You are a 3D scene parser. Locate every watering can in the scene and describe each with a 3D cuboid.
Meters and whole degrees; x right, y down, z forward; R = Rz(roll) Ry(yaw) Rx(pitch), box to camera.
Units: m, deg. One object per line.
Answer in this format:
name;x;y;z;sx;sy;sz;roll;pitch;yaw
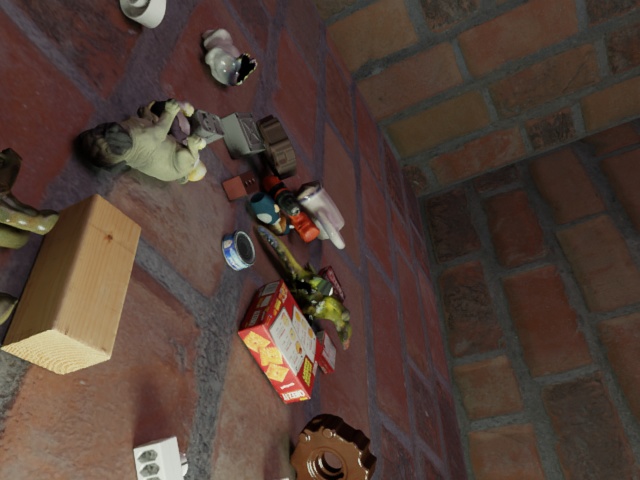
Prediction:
watering can;0.005;-0.081;1.604;0.223;0.104;0.350;58;3;-10

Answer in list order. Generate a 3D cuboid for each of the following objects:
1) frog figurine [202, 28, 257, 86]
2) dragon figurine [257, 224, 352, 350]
frog figurine;-0.260;-0.486;1.359;0.160;0.120;0.139;35;29;8
dragon figurine;-0.029;0.119;1.371;0.410;0.122;0.243;58;3;-1
